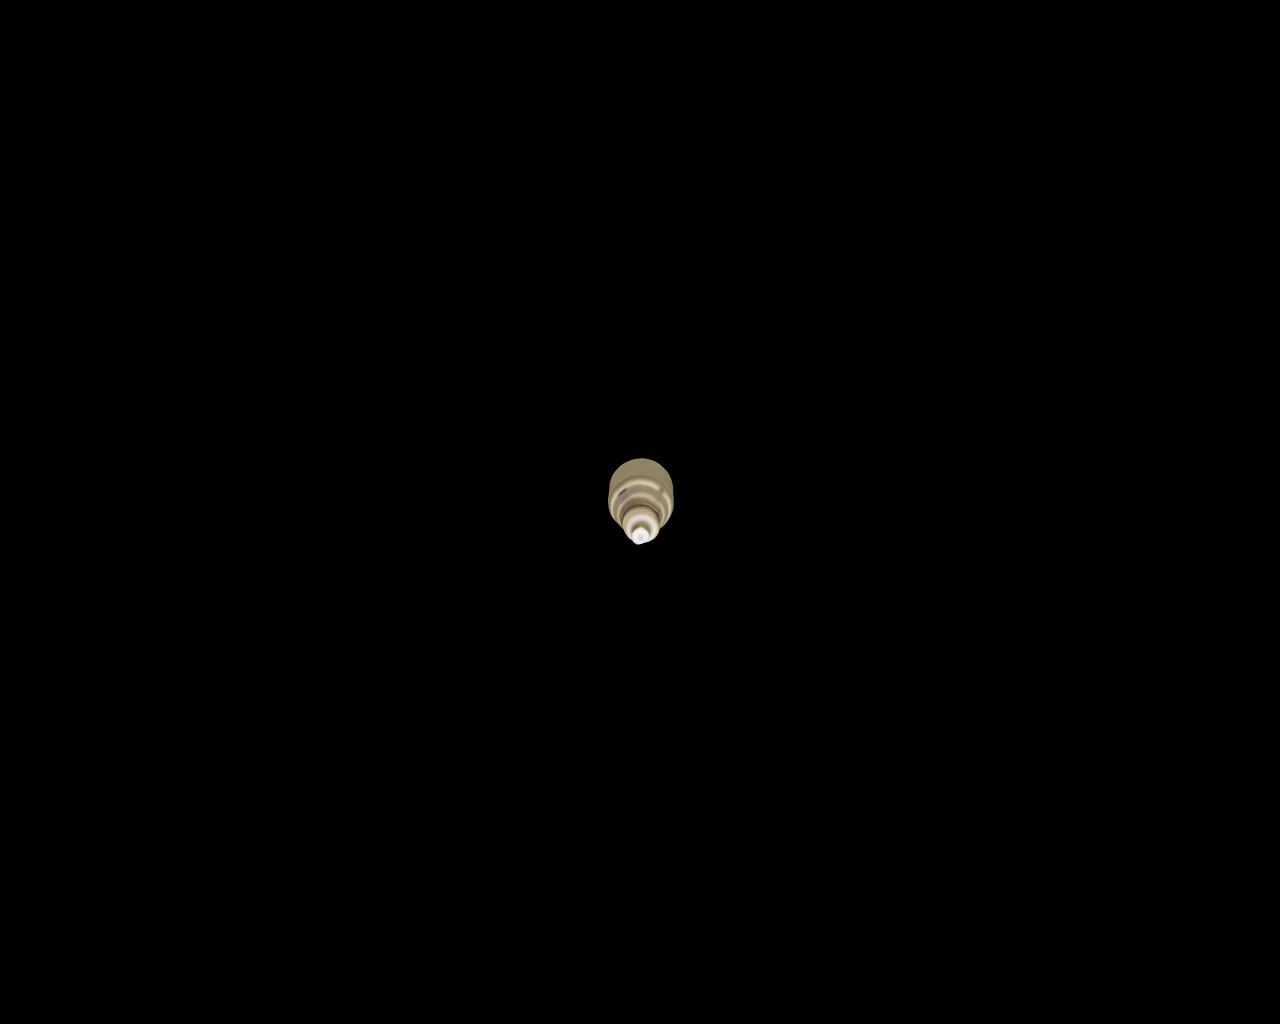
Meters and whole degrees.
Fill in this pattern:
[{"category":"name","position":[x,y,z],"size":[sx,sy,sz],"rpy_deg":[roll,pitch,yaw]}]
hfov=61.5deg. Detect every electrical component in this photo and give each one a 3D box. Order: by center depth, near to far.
[{"category":"electrical component","position":[0.001,-0.003,0.650],"size":[0.040,0.040,0.078],"rpy_deg":[0,27,0]}]
